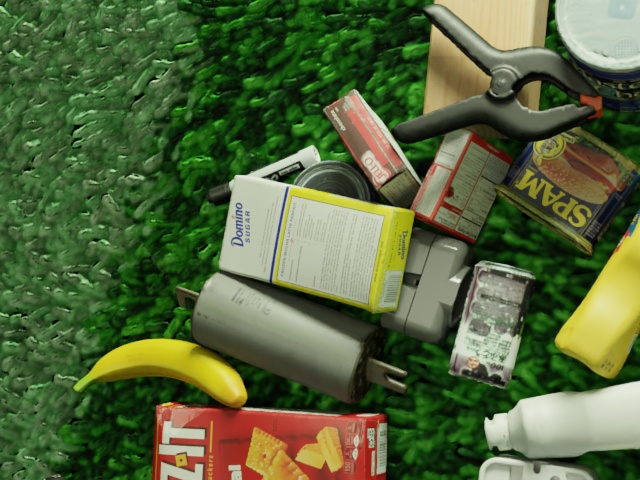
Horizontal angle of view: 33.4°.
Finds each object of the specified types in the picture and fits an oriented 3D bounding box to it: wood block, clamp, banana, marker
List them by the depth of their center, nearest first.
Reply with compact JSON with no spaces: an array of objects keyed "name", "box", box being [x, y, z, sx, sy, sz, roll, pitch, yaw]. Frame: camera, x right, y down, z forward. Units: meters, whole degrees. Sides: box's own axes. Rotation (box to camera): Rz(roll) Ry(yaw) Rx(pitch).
[{"name":"clamp","box":[0.147,-0.135,0.881,0.171,0.039,0.120,5,91,14]},{"name":"wood block","box":[0.153,-0.201,0.955,0.091,0.090,0.206,5,85,19]},{"name":"banana","box":[-0.145,0.127,1.031,0.198,0.037,0.069,-2,56,30]},{"name":"marker","box":[-0.057,-0.062,1.048,0.121,0.020,0.020,-21,77,16]}]

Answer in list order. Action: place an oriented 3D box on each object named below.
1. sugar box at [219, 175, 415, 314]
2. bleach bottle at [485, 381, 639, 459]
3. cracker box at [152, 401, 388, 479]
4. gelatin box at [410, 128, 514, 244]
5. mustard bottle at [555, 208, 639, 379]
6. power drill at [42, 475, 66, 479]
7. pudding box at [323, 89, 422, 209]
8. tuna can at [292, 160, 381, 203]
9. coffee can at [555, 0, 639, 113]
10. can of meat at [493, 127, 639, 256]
[{"name":"sugar box","box":[-0.006,0.001,0.965,0.176,0.048,0.093,15,97,36]},{"name":"bleach bottle","box":[0.259,0.143,0.867,0.251,0.102,0.068,-10,76,17]},{"name":"cracker box","box":[-0.049,0.237,0.979,0.214,0.072,0.164,0,83,20]},{"name":"gelatin box","box":[0.126,-0.049,0.952,0.030,0.073,0.089,28,94,44]},{"name":"mustard bottle","box":[0.267,0.021,0.883,0.058,0.096,0.192,33,95,21]},{"name":"power drill","box":[-0.209,0.295,0.999,0.188,0.057,0.184,-35,64,46]},{"name":"pudding box","box":[0.051,-0.077,0.962,0.039,0.113,0.090,-34,73,9]},{"name":"tuna can","box":[0.013,-0.032,1.012,0.086,0.033,0.086,-3,82,19]},{"name":"coffee can","box":[0.255,-0.172,0.888,0.103,0.140,0.103,-3,82,19]},{"name":"can of meat","box":[0.218,-0.049,0.931,0.102,0.057,0.084,36,93,19]}]
